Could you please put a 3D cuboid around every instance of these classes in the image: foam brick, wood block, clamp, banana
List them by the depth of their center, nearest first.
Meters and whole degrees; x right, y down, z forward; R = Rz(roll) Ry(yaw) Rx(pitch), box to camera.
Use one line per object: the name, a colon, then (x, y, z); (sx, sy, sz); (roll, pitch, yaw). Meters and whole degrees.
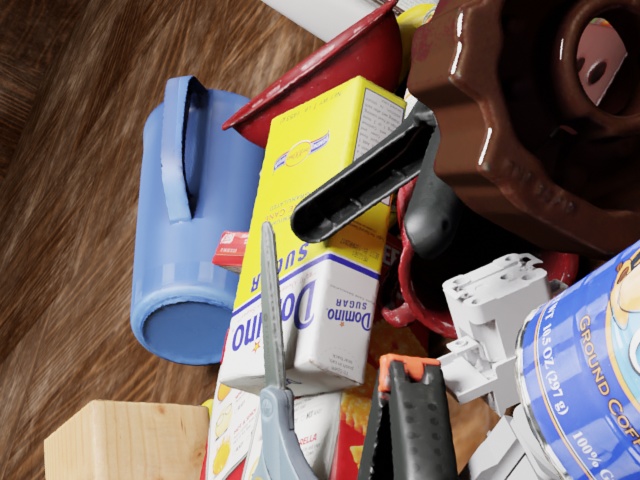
clamp: (0.039, 0.157, 0.478); (0.165, 0.036, 0.210); (153, 124, -75)
clamp: (0.068, -0.052, 0.536); (0.171, 0.039, 0.120); (-46, 31, -10)
foam brick: (0.153, -0.080, 0.564); (0.053, 0.051, 0.078); (-61, 22, 6)
wood block: (-0.121, 0.219, 0.702); (0.091, 0.090, 0.206); (-39, 52, 44)
banana: (0.045, -0.115, 0.856); (0.198, 0.037, 0.070); (-57, 22, 14)

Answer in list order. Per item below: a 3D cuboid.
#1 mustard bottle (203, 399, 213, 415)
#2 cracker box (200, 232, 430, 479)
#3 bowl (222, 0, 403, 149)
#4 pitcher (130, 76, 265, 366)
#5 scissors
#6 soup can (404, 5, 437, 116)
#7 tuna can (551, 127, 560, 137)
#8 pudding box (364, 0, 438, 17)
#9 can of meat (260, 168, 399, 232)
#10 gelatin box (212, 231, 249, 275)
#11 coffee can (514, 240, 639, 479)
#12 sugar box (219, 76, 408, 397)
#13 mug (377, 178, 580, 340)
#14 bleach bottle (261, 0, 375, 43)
mustard bottle: (-0.121, 0.209, 0.838); (0.192, 0.058, 0.096); (-45, 34, 38)
cracker box: (-0.005, 0.116, 0.670); (0.164, 0.072, 0.213); (-41, 30, 40)
bowl: (0.006, -0.111, 0.796); (0.162, 0.055, 0.162); (-35, 10, 7)
pitcher: (-0.107, -0.019, 0.953); (0.145, 0.149, 0.243); (-44, 32, 37)
scissors: (-0.012, 0.096, 0.539); (0.096, 0.016, 0.202); (15, 102, 55)
soup can: (0.090, -0.096, 0.698); (0.069, 0.068, 0.102); (-26, 44, 56)
tuna can: (0.106, -0.090, 0.635); (0.034, 0.086, 0.086); (74, -150, -63)
pudding box: (0.072, -0.240, 0.866); (0.113, 0.090, 0.039); (-63, 23, 0)
can of meat: (0.024, -0.045, 0.743); (0.084, 0.102, 0.057); (-45, 37, 31)
gelatin box: (-0.027, 0.022, 0.796); (0.073, 0.089, 0.030); (2, 68, 66)
coffee can: (0.153, 0.033, 0.373); (0.141, 0.102, 0.102); (-43, 30, 41)
sugar box: (-0.004, 0.001, 0.624); (0.094, 0.048, 0.176); (-20, 52, 51)
mug: (0.077, 0.003, 0.586); (0.117, 0.093, 0.081); (-43, 23, 21)
bleach bottle: (-0.041, -0.247, 0.909); (0.068, 0.250, 0.102); (-44, 29, 39)
